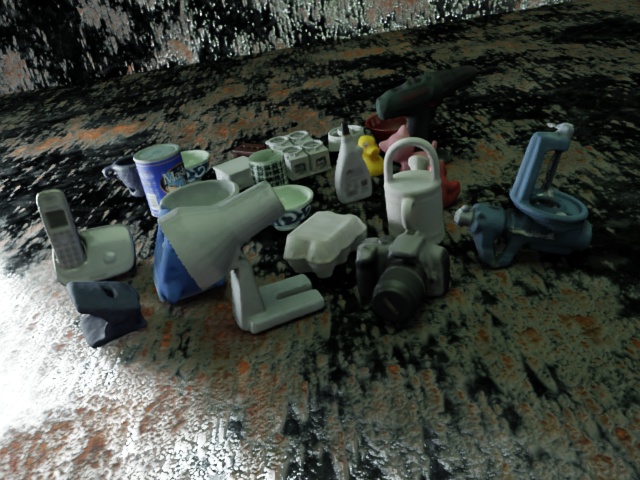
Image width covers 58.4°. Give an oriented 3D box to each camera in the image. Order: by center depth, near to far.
[{"bbox_3d":[0.112,0.052,0.862,0.142,0.101,0.137,5,32,25],"label":"camera"}]

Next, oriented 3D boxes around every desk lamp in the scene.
[{"bbox_3d":[-0.116,0.027,0.858,0.203,0.214,0.117,-19,30,-16],"label":"desk lamp"}]

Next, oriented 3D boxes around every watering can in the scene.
[{"bbox_3d":[0.162,-0.091,1.006,0.101,0.194,0.172,-11,29,-2],"label":"watering can"}]

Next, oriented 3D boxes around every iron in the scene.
[{"bbox_3d":[-0.256,0.004,1.017,0.119,0.142,0.257,-20,30,-18],"label":"iron"}]

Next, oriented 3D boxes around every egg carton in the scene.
[{"bbox_3d":[0.009,0.004,1.013,0.107,0.069,0.151,10,34,32],"label":"egg carton"}]

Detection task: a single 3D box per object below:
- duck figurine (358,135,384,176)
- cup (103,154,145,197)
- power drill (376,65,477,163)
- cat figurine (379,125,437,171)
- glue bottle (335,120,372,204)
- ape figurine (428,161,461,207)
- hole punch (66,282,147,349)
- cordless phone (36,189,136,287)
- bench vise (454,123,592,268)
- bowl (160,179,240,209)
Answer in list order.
[{"bbox_3d":[0.110,-0.204,1.341,0.078,0.086,0.104,-22,31,-21],"label":"duck figurine"},{"bbox_3d":[-0.464,-0.151,1.411,0.118,0.095,0.091,-19,30,-17],"label":"cup"},{"bbox_3d":[0.246,-0.278,1.306,0.229,0.209,0.075,-11,29,-2],"label":"power drill"},{"bbox_3d":[0.199,-0.194,1.263,0.127,0.118,0.067,3,31,23],"label":"cat figurine"},{"bbox_3d":[0.063,-0.165,1.193,0.078,0.173,0.037,-18,30,-15],"label":"glue bottle"},{"bbox_3d":[0.235,-0.115,1.135,0.077,0.092,0.076,16,38,38],"label":"ape figurine"},{"bbox_3d":[-0.341,0.102,0.918,0.101,0.091,0.108,-24,32,-25],"label":"hole punch"},{"bbox_3d":[-0.429,-0.013,1.055,0.148,0.185,0.094,-15,29,-10],"label":"cordless phone"},{"bbox_3d":[0.320,-0.063,0.882,0.207,0.220,0.121,-15,29,-10],"label":"bench vise"},{"bbox_3d":[-0.245,-0.063,1.204,0.167,0.075,0.167,-7,29,4],"label":"bowl"}]
